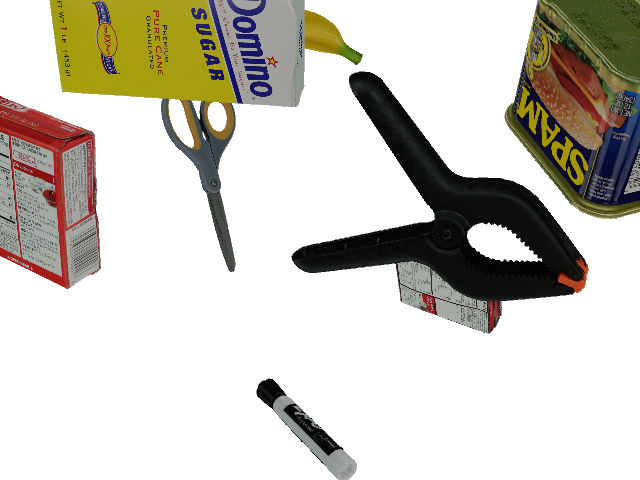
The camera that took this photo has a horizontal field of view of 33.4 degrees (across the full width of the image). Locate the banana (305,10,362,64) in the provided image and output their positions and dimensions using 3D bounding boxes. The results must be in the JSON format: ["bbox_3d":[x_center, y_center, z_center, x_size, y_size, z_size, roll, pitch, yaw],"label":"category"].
[{"bbox_3d":[-0.031,-0.184,0.983,0.070,0.037,0.197,38,32,20],"label":"banana"}]

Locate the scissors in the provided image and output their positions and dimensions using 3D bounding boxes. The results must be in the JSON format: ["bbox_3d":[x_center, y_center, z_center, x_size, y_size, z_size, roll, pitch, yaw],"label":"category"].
[{"bbox_3d":[-0.107,-0.076,1.155,0.096,0.202,0.016,-33,13,-36],"label":"scissors"}]

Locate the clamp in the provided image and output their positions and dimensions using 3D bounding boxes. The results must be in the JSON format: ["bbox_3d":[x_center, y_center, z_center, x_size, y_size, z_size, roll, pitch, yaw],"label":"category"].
[{"bbox_3d":[0.089,-0.021,0.749,0.210,0.165,0.036,17,32,11],"label":"clamp"}]

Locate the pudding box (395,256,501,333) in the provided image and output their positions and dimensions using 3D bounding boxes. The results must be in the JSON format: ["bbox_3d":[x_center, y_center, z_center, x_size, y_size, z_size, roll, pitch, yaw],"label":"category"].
[{"bbox_3d":[0.138,0.045,1.148,0.114,0.039,0.090,18,-36,23],"label":"pudding box"}]

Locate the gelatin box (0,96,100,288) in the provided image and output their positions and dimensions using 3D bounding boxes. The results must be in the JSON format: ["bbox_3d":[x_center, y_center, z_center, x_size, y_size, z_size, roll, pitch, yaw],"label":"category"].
[{"bbox_3d":[-0.157,-0.027,0.585,0.073,0.089,0.030,21,35,27],"label":"gelatin box"}]

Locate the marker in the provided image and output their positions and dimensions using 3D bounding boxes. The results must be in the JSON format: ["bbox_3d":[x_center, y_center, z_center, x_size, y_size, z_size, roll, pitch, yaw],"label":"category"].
[{"bbox_3d":[-0.014,0.145,0.833,0.020,0.020,0.121,0,26,-38],"label":"marker"}]

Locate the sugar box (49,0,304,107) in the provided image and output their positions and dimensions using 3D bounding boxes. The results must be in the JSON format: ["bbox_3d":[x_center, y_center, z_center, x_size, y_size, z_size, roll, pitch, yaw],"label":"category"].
[{"bbox_3d":[-0.100,-0.149,0.764,0.176,0.093,0.048,5,34,8],"label":"sugar box"}]

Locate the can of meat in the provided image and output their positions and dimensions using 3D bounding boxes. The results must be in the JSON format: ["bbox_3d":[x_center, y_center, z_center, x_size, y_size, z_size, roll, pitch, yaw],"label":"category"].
[{"bbox_3d":[0.145,-0.077,0.553,0.057,0.084,0.102,-13,47,-17],"label":"can of meat"}]
